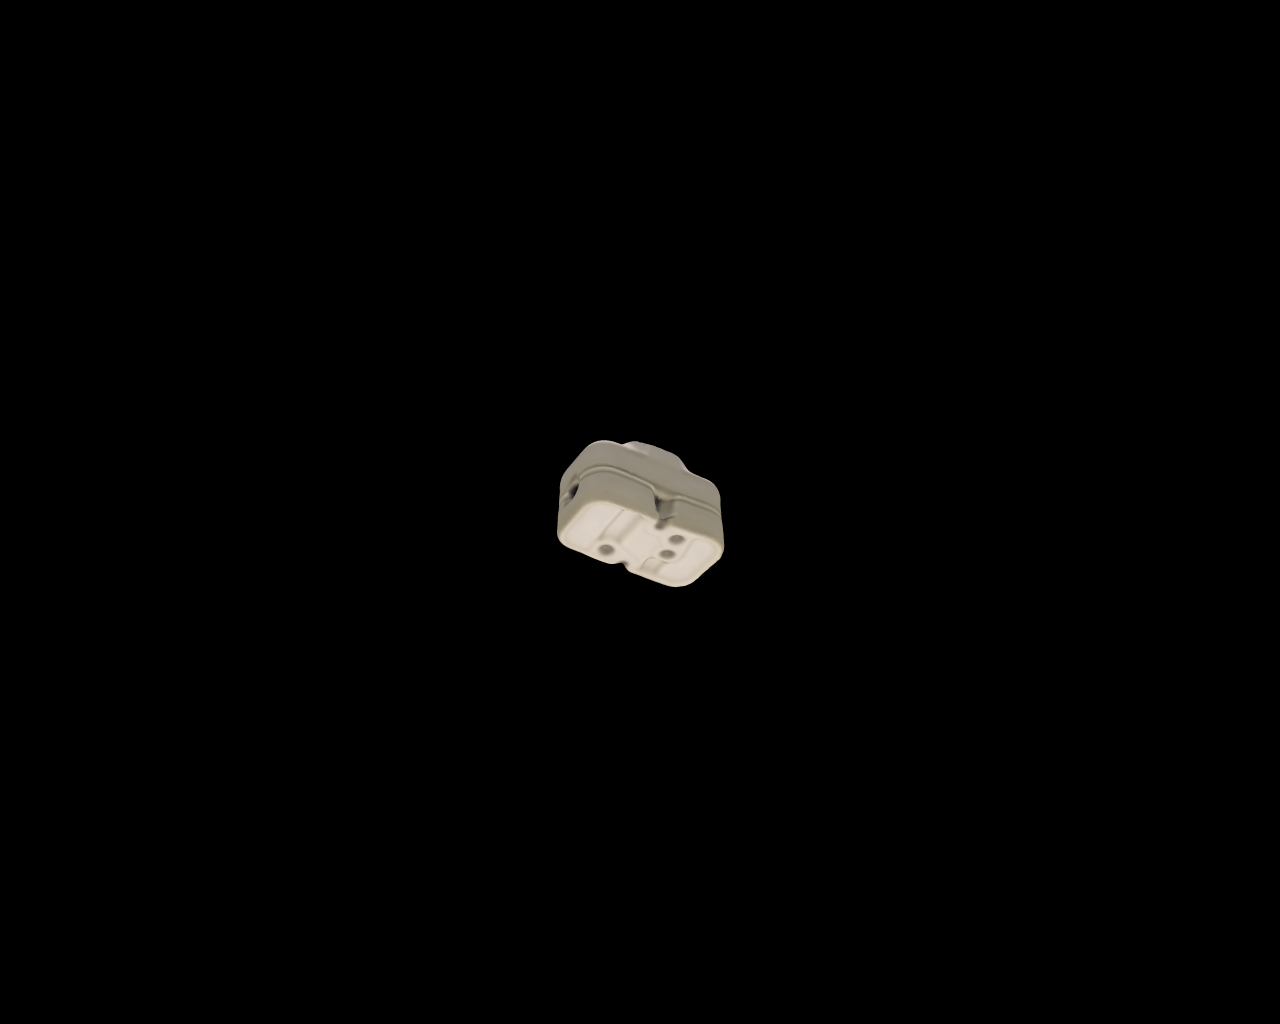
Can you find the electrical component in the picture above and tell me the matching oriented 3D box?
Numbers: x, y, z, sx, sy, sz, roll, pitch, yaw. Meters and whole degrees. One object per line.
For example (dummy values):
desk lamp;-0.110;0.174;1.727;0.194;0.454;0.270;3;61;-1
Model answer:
electrical component;0.001;-0.003;0.650;0.095;0.059;0.053;21;-45;-24
